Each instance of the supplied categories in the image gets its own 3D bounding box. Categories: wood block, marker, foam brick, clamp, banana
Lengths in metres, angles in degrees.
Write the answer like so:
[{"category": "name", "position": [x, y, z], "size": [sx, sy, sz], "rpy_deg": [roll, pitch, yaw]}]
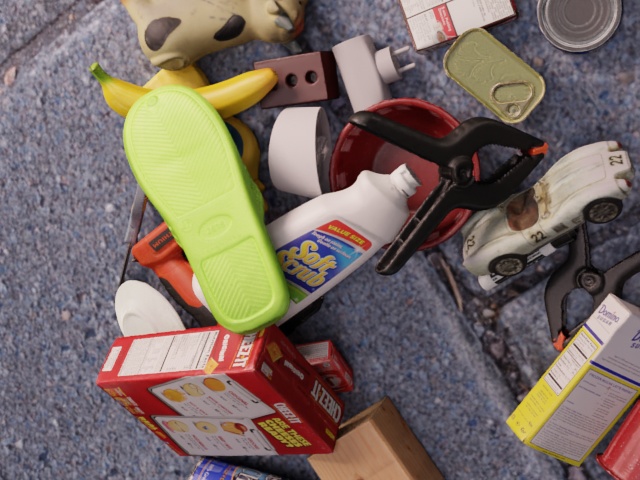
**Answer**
[{"category": "wood block", "position": [0.089, 0.290, 1.169], "size": [0.091, 0.090, 0.206], "rpy_deg": [-35, 88, 18]}, {"category": "marker", "position": [0.217, 0.018, 1.114], "size": [0.121, 0.020, 0.020], "rpy_deg": [-35, 88, 33]}, {"category": "foam brick", "position": [-0.024, -0.172, 1.153], "size": [0.078, 0.051, 0.053], "rpy_deg": [-7, 96, 16]}, {"category": "clamp", "position": [0.126, -0.075, 1.049], "size": [0.209, 0.036, 0.164], "rpy_deg": [-23, 110, -16]}, {"category": "clamp", "position": [0.276, 0.030, 1.107], "size": [0.120, 0.039, 0.171], "rpy_deg": [38, 107, 23]}, {"category": "banana", "position": [-0.143, -0.151, 1.130], "size": [0.198, 0.037, 0.070], "rpy_deg": [0, 142, -1]}]

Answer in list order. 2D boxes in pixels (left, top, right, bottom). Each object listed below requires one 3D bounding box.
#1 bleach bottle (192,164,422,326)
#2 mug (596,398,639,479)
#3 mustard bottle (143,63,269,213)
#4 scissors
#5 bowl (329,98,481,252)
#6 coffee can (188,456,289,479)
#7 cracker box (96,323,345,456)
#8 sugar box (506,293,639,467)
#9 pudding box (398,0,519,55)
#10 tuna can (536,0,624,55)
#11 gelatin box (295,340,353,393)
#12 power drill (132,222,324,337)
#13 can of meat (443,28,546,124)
[{"category": "bleach bottle", "position": [-0.007, 0.001, 1.104], "size": [0.251, 0.068, 0.102], "rpy_deg": [-37, 110, 16]}, {"category": "mug", "position": [0.353, 0.218, 1.092], "size": [0.117, 0.093, 0.081], "rpy_deg": [25, 100, -21]}, {"category": "mustard bottle", "position": [-0.123, -0.103, 1.188], "size": [0.096, 0.058, 0.191], "rpy_deg": [-40, 87, 10]}, {"category": "scissors", "position": [-0.213, -0.024, 1.238], "size": [0.016, 0.096, 0.202], "rpy_deg": [15, 134, -8]}, {"category": "bowl", "position": [0.093, -0.070, 1.133], "size": [0.162, 0.055, 0.162], "rpy_deg": [2, 99, 15]}, {"category": "coffee can", "position": [-0.078, 0.312, 1.212], "size": [0.140, 0.102, 0.103], "rpy_deg": [14, 101, 14]}, {"category": "cracker box", "position": [-0.105, 0.164, 1.146], "size": [0.214, 0.072, 0.164], "rpy_deg": [-9, 136, 32]}, {"category": "sugar box", "position": [0.281, 0.146, 1.096], "size": [0.093, 0.048, 0.176], "rpy_deg": [26, 106, -32]}, {"category": "pudding box", "position": [0.138, -0.253, 1.104], "size": [0.114, 0.039, 0.090], "rpy_deg": [-19, 91, 16]}, {"category": "tuna can", "position": [0.261, -0.230, 1.074], "size": [0.086, 0.033, 0.086], "rpy_deg": [2, 98, 15]}, {"category": "gelatin box", "position": [-0.015, 0.147, 1.187], "size": [0.089, 0.073, 0.030], "rpy_deg": [-11, 52, 17]}, {"category": "power drill", "position": [-0.110, 0.048, 1.206], "size": [0.185, 0.057, 0.187], "rpy_deg": [-35, 88, 18]}, {"category": "can of meat", "position": [0.180, -0.166, 1.080], "size": [0.102, 0.083, 0.057], "rpy_deg": [40, 105, 7]}]
